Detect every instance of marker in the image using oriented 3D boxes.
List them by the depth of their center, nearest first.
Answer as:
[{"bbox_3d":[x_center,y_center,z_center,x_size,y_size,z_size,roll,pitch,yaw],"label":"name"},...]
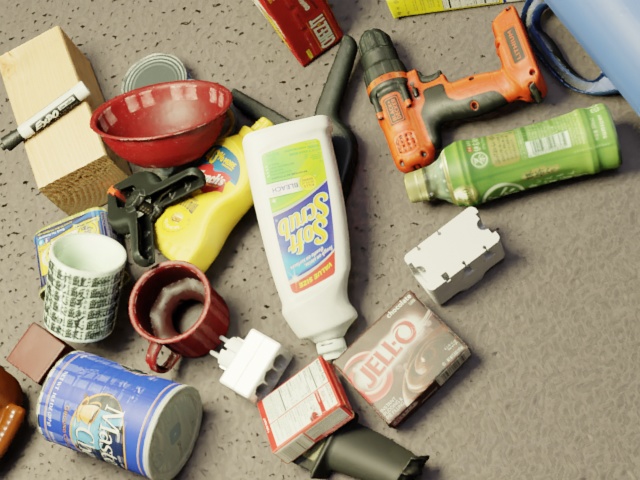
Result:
[{"bbox_3d":[-0.319,-0.142,1.234,0.121,0.020,0.020,-35,62,0],"label":"marker"}]

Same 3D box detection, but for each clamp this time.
[{"bbox_3d":[-0.199,-0.029,1.188,0.172,0.039,0.120,4,57,55],"label":"clamp"},{"bbox_3d":[-0.002,-0.128,1.217,0.165,0.036,0.210,-30,63,13],"label":"clamp"}]

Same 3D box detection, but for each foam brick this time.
[{"bbox_3d":[-0.297,0.135,1.180,0.053,0.078,0.051,31,78,26],"label":"foam brick"}]

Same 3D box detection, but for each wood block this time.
[{"bbox_3d":[-0.308,-0.142,1.293,0.091,0.090,0.206,-28,62,4],"label":"wood block"}]

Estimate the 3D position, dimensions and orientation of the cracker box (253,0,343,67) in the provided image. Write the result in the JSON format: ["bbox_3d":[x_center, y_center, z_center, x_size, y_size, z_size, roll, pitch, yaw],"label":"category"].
[{"bbox_3d":[-0.070,-0.331,1.256,0.072,0.164,0.214,-36,62,3],"label":"cracker box"}]

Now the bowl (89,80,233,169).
[{"bbox_3d":[-0.173,-0.124,1.198,0.162,0.055,0.162,-7,29,4],"label":"bowl"}]

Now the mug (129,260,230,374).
[{"bbox_3d":[-0.152,0.089,1.151,0.093,0.081,0.117,15,73,22],"label":"mug"}]

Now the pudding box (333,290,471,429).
[{"bbox_3d":[0.084,0.122,1.087,0.113,0.039,0.090,-43,64,-4],"label":"pudding box"}]

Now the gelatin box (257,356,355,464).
[{"bbox_3d":[-0.015,0.172,1.083,0.089,0.030,0.073,-37,38,9],"label":"gelatin box"}]

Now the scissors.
[{"bbox_3d":[-0.160,-0.089,1.262,0.096,0.016,0.202,14,88,0],"label":"scissors"}]

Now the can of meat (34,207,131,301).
[{"bbox_3d":[-0.277,0.019,1.235,0.102,0.057,0.084,-21,62,8],"label":"can of meat"}]

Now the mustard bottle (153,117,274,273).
[{"bbox_3d":[-0.113,-0.057,1.201,0.191,0.058,0.096,-54,44,-3],"label":"mustard bottle"}]

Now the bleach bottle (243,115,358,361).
[{"bbox_3d":[-0.007,0.001,1.131,0.102,0.068,0.251,-14,83,-3],"label":"bleach bottle"}]

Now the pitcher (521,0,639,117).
[{"bbox_3d":[0.325,-0.222,1.118,0.145,0.149,0.243,-23,65,-10],"label":"pitcher"}]

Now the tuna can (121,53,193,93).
[{"bbox_3d":[-0.197,-0.184,1.307,0.086,0.033,0.086,-6,67,15],"label":"tuna can"}]

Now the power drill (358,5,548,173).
[{"bbox_3d":[0.142,-0.184,1.179,0.188,0.057,0.184,-24,69,17],"label":"power drill"}]

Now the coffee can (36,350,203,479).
[{"bbox_3d":[-0.209,0.183,1.118,0.140,0.102,0.102,14,73,22],"label":"coffee can"}]

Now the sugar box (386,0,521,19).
[{"bbox_3d":[0.166,-0.318,1.243,0.176,0.048,0.093,-7,66,16],"label":"sugar box"}]
